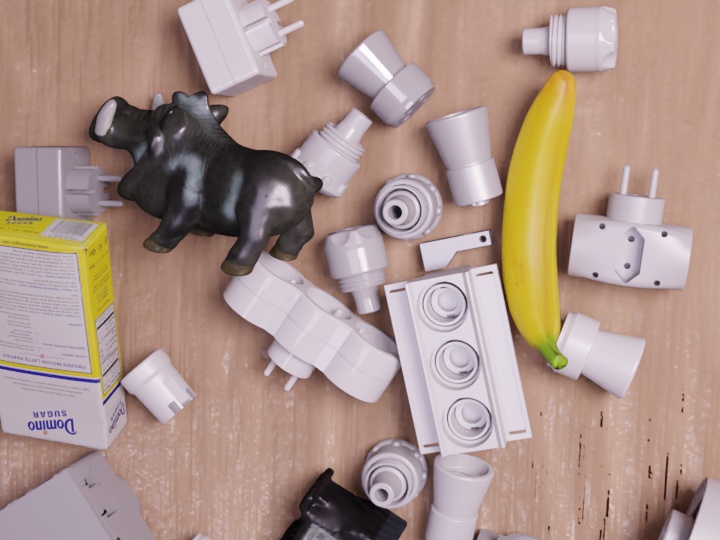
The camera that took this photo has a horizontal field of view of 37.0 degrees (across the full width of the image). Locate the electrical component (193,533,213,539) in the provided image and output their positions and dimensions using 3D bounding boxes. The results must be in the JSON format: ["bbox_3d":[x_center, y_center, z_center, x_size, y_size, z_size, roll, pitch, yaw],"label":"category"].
[{"bbox_3d":[-0.115,0.236,0.830,0.055,0.045,0.045,37,104,6],"label":"electrical component"}]

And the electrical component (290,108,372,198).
[{"bbox_3d":[-0.017,-0.086,0.765,0.048,0.048,0.062,39,101,5],"label":"electrical component"}]

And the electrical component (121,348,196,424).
[{"bbox_3d":[-0.153,0.090,0.823,0.040,0.040,0.046,-40,92,15],"label":"electrical component"}]

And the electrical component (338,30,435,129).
[{"bbox_3d":[0.019,-0.132,0.750,0.055,0.045,0.045,46,104,4],"label":"electrical component"}]

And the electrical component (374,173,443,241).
[{"bbox_3d":[0.030,-0.042,0.750,0.048,0.062,0.048,2,98,13],"label":"electrical component"}]

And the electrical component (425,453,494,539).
[{"bbox_3d":[0.070,0.171,0.781,0.044,0.044,0.065,13,105,11],"label":"electrical component"}]

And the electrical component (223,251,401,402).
[{"bbox_3d":[-0.043,0.054,0.785,0.138,0.052,0.073,35,104,7],"label":"electrical component"}]

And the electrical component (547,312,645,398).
[{"bbox_3d":[0.163,0.058,0.742,0.055,0.045,0.045,22,102,10],"label":"electrical component"}]

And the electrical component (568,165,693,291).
[{"bbox_3d":[0.184,-0.030,0.726,0.077,0.043,0.079,8,99,12],"label":"electrical component"}]

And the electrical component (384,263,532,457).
[{"bbox_3d":[0.071,0.061,0.754,0.079,0.063,0.121,-11,95,14],"label":"electrical component"}]

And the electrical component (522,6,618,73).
[{"bbox_3d":[0.141,-0.154,0.720,0.062,0.043,0.043,1,98,14],"label":"electrical component"}]

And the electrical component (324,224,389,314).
[{"bbox_3d":[0.000,0.000,0.773,0.043,0.043,0.062,-12,95,14],"label":"electrical component"}]

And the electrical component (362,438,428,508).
[{"bbox_3d":[0.022,0.152,0.778,0.048,0.062,0.048,2,99,13],"label":"electrical component"}]

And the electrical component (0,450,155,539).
[{"bbox_3d":[-0.250,0.220,0.850,0.150,0.062,0.089,-32,89,15],"label":"electrical component"}]

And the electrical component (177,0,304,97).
[{"bbox_3d":[-0.078,-0.169,0.767,0.077,0.047,0.065,-22,92,14],"label":"electrical component"}]

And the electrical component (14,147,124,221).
[{"bbox_3d":[-0.215,-0.060,0.813,0.077,0.047,0.065,2,98,13],"label":"electrical component"}]

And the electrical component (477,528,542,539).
[{"bbox_3d":[0.107,0.238,0.724,0.089,0.150,0.061,21,103,10],"label":"electrical component"}]

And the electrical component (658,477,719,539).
[{"bbox_3d":[0.229,0.190,0.715,0.060,0.108,0.108,22,102,15],"label":"electrical component"}]

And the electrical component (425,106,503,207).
[{"bbox_3d":[0.075,-0.077,0.747,0.044,0.044,0.065,-14,99,14],"label":"electrical component"}]
